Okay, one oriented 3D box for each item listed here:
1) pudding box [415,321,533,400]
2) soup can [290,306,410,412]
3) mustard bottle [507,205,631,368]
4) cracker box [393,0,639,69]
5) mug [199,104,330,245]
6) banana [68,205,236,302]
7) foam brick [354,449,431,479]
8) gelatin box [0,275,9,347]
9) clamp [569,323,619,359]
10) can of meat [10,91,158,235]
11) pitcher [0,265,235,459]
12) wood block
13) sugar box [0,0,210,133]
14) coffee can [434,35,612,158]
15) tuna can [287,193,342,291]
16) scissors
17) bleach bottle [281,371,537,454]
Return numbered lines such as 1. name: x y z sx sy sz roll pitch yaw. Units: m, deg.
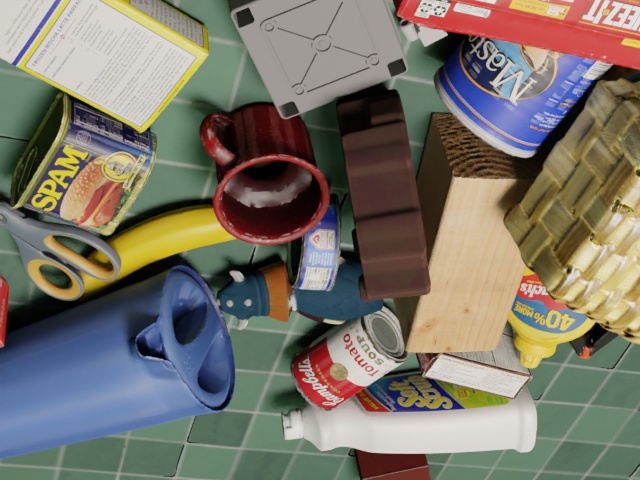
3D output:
1. pudding box: 0.143 0.102 1.044 0.113 0.090 0.039 15 127 -23
2. soup can: 0.030 0.114 1.044 0.068 0.068 0.102 31 125 -32
3. mustard bottle: 0.216 0.036 0.982 0.096 0.058 0.192 19 120 15
4. cracker box: 0.114 -0.206 0.673 0.164 0.214 0.072 8 132 -16
5. mug: -0.052 -0.062 0.864 0.117 0.081 0.093 32 120 -33
6. banana: -0.142 0.008 0.943 0.198 0.037 0.069 -17 135 6
7. foam brick: 0.082 0.257 1.201 0.078 0.051 0.053 -11 131 -1
8. gelatin box: -0.322 0.074 0.946 0.089 0.073 0.030 -21 131 10
9. clamp: 0.273 0.052 1.058 0.120 0.039 0.172 10 129 -11
10. can of meat: -0.190 -0.058 0.862 0.083 0.057 0.102 21 125 -29
11. pitcher: -0.204 0.120 0.975 0.243 0.145 0.149 -18 128 17
12. wood block: 0.130 -0.002 0.947 0.090 0.091 0.206 0 132 -11
13. sugar box: -0.179 -0.158 0.781 0.176 0.048 0.093 30 121 -27
14. coffee can: 0.168 -0.148 0.812 0.102 0.103 0.140 21 125 -26
15. tuna can: -0.006 0.001 0.928 0.033 0.086 0.086 3 131 -11
16. scissors: -0.267 -0.007 0.903 0.201 0.016 0.096 26 132 -11
17. bleach bottle: 0.087 0.182 1.098 0.250 0.102 0.068 -6 122 -6
